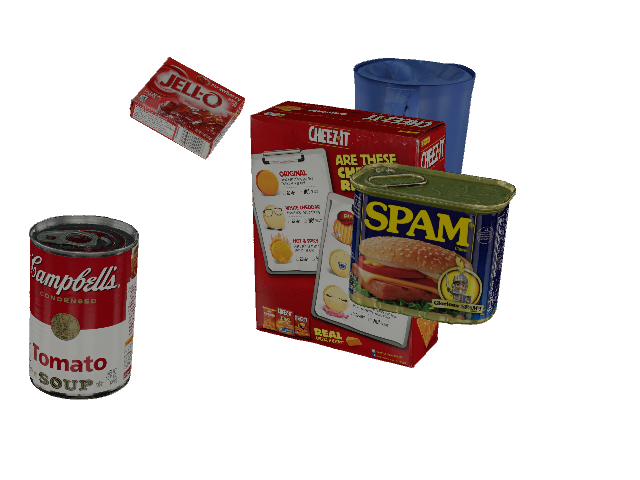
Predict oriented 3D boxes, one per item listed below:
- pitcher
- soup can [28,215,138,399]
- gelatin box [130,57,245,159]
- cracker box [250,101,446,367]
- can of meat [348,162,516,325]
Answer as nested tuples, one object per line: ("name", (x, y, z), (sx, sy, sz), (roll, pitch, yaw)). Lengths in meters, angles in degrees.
("pitcher", (0.096, -0.076, 1.199), (0.149, 0.243, 0.145), (-11, 25, -28))
("soup can", (-0.154, 0.042, 0.688), (0.068, 0.102, 0.068), (6, 20, -2))
("gelatin box", (-0.130, -0.130, 1.041), (0.089, 0.073, 0.030), (30, -39, 2))
("cracker box", (0.025, -0.008, 0.960), (0.164, 0.214, 0.072), (11, 24, 26))
("can of meat", (0.068, 0.002, 0.685), (0.102, 0.084, 0.057), (11, 23, 20))
